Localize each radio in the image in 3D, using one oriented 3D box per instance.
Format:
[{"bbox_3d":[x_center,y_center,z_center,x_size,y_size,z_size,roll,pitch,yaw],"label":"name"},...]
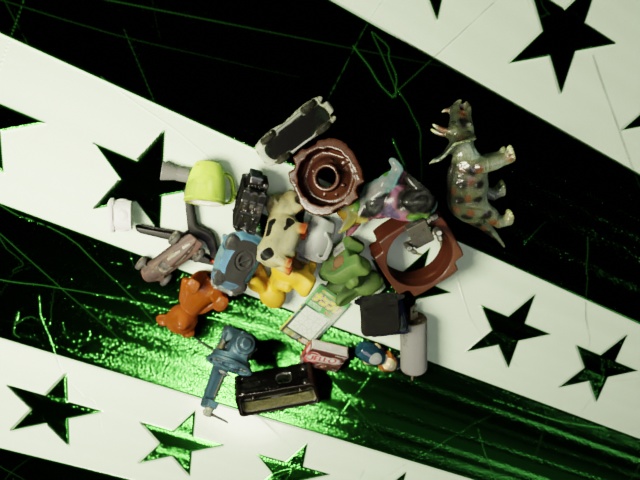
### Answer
[{"bbox_3d":[-0.119,0.412,1.485,0.230,0.073,0.131,-10,140,-4],"label":"radio"}]

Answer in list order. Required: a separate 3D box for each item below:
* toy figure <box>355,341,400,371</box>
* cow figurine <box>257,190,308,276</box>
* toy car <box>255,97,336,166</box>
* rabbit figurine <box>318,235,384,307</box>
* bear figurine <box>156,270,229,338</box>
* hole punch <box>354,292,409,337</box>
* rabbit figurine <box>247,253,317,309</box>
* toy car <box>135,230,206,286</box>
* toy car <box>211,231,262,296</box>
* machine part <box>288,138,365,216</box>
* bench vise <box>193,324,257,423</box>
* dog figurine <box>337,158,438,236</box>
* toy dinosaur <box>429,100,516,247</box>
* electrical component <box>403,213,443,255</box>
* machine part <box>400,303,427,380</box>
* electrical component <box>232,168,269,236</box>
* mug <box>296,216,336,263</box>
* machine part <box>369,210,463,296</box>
[{"bbox_3d":[0.170,0.336,1.522,0.154,0.058,0.064,29,128,-21],"label":"toy figure"},{"bbox_3d":[-0.093,-0.028,1.268,0.127,0.085,0.195,20,72,1],"label":"cow figurine"},{"bbox_3d":[-0.056,-0.246,1.226,0.202,0.056,0.073,-36,108,7],"label":"toy car"},{"bbox_3d":[0.090,0.100,1.373,0.159,0.121,0.170,-44,127,13],"label":"rabbit figurine"},{"bbox_3d":[-0.324,0.172,1.342,0.120,0.132,0.196,37,99,-17],"label":"bear figurine"},{"bbox_3d":[0.171,0.202,1.430,0.142,0.116,0.092,-11,157,27],"label":"hole punch"},{"bbox_3d":[-0.105,0.109,1.351,0.162,0.122,0.173,17,131,-22],"label":"rabbit figurine"},{"bbox_3d":[-0.361,0.048,1.290,0.202,0.053,0.089,-30,120,31],"label":"toy car"},{"bbox_3d":[-0.206,0.048,1.300,0.109,0.103,0.161,27,88,-32],"label":"toy car"},{"bbox_3d":[0.018,-0.145,1.245,0.180,0.056,0.179,1,95,13],"label":"machine part"},{"bbox_3d":[-0.248,0.326,1.356,0.128,0.240,0.224,36,147,-27],"label":"bench vise"},{"bbox_3d":[0.145,-0.074,1.282,0.219,0.108,0.192,-45,75,10],"label":"dog figurine"},{"bbox_3d":[0.368,-0.127,1.309,0.192,0.131,0.404,-7,120,9],"label":"toy dinosaur"},{"bbox_3d":[0.246,-0.010,1.285,0.102,0.045,0.078,-22,118,3],"label":"electrical component"},{"bbox_3d":[0.261,0.289,1.498,0.079,0.079,0.242,-7,115,-5],"label":"machine part"},{"bbox_3d":[-0.162,-0.095,1.247,0.058,0.115,0.134,13,112,-18],"label":"electrical component"},{"bbox_3d":[-0.003,-0.004,1.318,0.081,0.110,0.107,17,101,-29],"label":"mug"},{"bbox_3d":[0.243,0.025,1.373,0.201,0.087,0.200,-33,115,6],"label":"machine part"}]
